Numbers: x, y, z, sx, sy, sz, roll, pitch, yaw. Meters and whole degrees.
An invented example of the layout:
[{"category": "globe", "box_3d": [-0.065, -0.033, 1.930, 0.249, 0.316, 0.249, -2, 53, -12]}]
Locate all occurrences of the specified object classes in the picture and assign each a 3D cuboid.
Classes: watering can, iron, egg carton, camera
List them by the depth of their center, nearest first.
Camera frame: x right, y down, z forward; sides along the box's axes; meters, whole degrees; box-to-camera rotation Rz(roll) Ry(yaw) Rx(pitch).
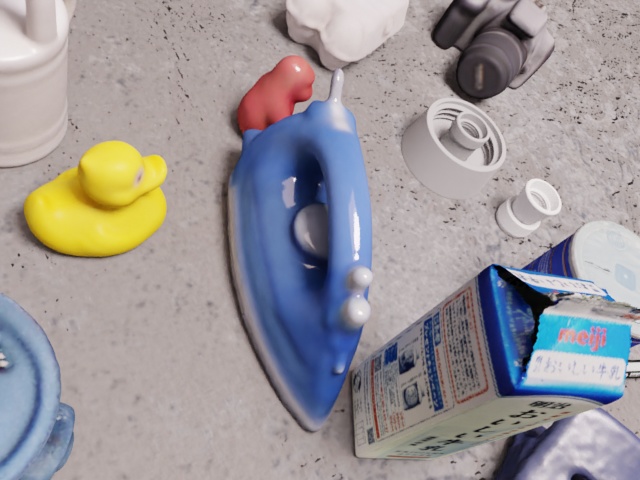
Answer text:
[{"category": "watering can", "box_3d": [-0.226, -0.138, 0.385, 0.101, 0.193, 0.173, 14, 56, -16]}, {"category": "iron", "box_3d": [0.004, 0.002, 0.441, 0.119, 0.141, 0.258, 4, 60, -23]}, {"category": "egg carton", "box_3d": [0.033, -0.261, 0.656, 0.107, 0.069, 0.150, 40, 53, 2]}, {"category": "camera", "box_3d": [0.214, -0.249, 0.713, 0.143, 0.100, 0.137, 39, 53, 1]}]

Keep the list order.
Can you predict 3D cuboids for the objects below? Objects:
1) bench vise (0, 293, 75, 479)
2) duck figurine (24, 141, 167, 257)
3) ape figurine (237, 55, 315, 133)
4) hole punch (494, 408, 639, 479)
[{"category": "bench vise", "box_3d": [-0.218, 0.066, 0.251, 0.208, 0.219, 0.121, 2, 61, -24]}, {"category": "duck figurine", "box_3d": [-0.161, -0.037, 0.423, 0.105, 0.086, 0.077, -15, 68, -31]}, {"category": "ape figurine", "box_3d": [-0.033, -0.132, 0.534, 0.076, 0.092, 0.078, 8, 58, -20]}, {"category": "hole punch", "box_3d": [0.205, 0.198, 0.449, 0.108, 0.091, 0.101, 42, 53, 4]}]
